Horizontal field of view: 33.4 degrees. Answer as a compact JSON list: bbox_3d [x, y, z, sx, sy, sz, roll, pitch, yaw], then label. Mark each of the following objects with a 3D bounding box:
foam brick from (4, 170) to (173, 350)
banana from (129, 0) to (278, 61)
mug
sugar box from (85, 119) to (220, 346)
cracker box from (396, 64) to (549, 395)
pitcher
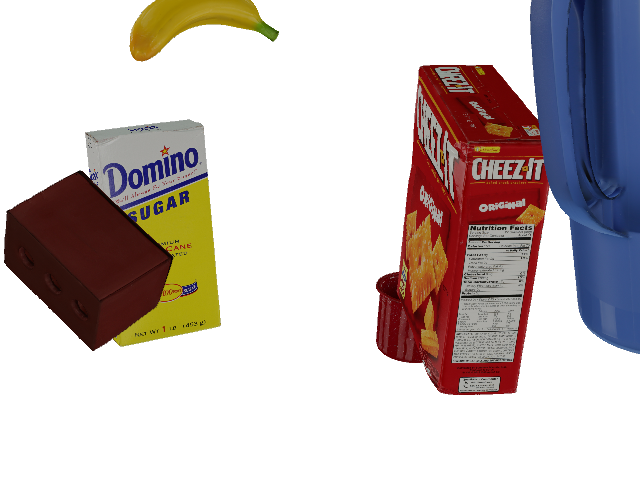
[{"bbox_3d":[-0.130,0.011,0.593,0.051,0.078,0.053,-37,-19,-37],"label":"foam brick"},{"bbox_3d":[-0.120,-0.213,1.021,0.070,0.037,0.197,45,39,19],"label":"banana"},{"bbox_3d":[0.121,0.092,1.266,0.117,0.081,0.093,0,23,-8],"label":"mug"},{"bbox_3d":[-0.138,-0.007,0.891,0.093,0.176,0.048,-11,19,-23],"label":"sugar box"},{"bbox_3d":[0.113,-0.011,0.839,0.072,0.214,0.164,-2,28,-8],"label":"cracker box"},{"bbox_3d":[0.181,-0.061,0.561,0.149,0.243,0.145,-5,22,5],"label":"pitcher"}]
